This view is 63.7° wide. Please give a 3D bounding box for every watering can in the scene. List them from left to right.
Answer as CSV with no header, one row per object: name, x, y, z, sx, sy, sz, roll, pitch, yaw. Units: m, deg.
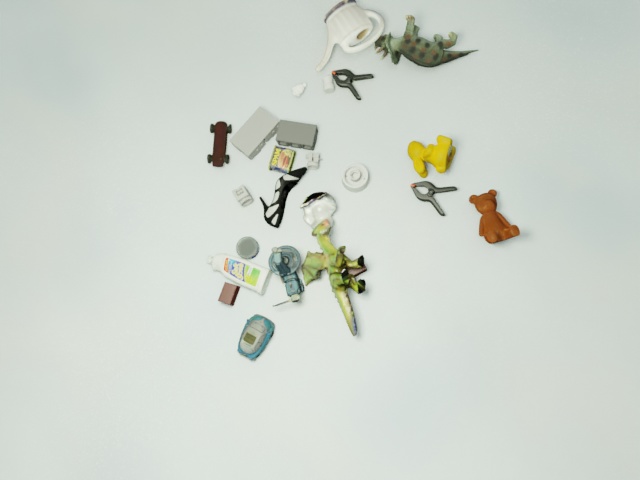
watering can,0.089,-0.842,2.093,0.348,0.103,0.227,-31,74,-1

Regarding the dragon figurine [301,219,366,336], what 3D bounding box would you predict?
dragon figurine,0.033,0.129,1.858,0.242,0.122,0.410,1,91,43

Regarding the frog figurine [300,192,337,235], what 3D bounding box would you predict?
frog figurine,0.006,-0.098,1.946,0.138,0.124,0.157,-32,112,-9
